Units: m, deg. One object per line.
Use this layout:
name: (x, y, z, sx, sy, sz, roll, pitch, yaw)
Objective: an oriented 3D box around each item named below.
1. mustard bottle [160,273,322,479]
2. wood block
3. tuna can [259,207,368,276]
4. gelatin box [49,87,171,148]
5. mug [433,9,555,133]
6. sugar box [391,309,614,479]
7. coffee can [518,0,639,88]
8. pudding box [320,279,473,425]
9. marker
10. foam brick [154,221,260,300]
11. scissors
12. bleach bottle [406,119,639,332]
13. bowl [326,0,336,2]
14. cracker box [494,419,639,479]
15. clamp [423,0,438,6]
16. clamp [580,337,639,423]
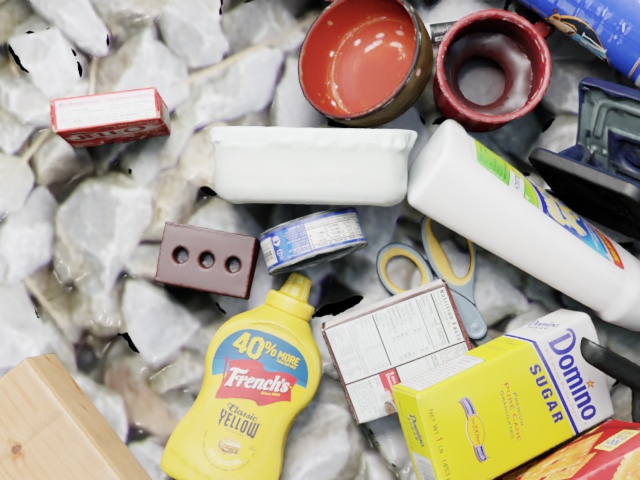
mustard bottle: (-0.052, 0.118, 0.880, 0.096, 0.058, 0.191, 23, 85, 3)
wood block: (-0.195, 0.200, 0.855, 0.091, 0.090, 0.206, -39, 87, -3)
tuna can: (-0.006, 0.001, 0.877, 0.086, 0.086, 0.034, -17, 84, -2)
gelatin box: (-0.173, -0.101, 0.890, 0.089, 0.073, 0.030, -8, 85, -2)
mug: (0.147, -0.144, 0.893, 0.117, 0.081, 0.093, -42, 87, -4)
sugar box: (0.149, 0.128, 0.848, 0.176, 0.048, 0.093, -21, 103, -22)
coffee can: (0.227, -0.200, 0.834, 0.140, 0.103, 0.103, 38, 86, 11)
pudding box: (0.067, 0.093, 0.884, 0.113, 0.039, 0.090, -20, 91, 3)
marker: (0.139, -0.186, 0.928, 0.121, 0.020, 0.020, -8, 85, -1)
foam brick: (-0.093, 0.018, 0.891, 0.078, 0.051, 0.053, 10, 85, 0)
scissors: (0.111, 0.073, 0.907, 0.096, 0.016, 0.202, -15, 85, 0)
bleach bottle: (0.192, 0.000, 0.882, 0.250, 0.102, 0.068, 32, 112, -7)
bowl: (0.030, -0.272, 0.916, 0.162, 0.055, 0.162, 0, 85, -1)
cracker box: (0.168, 0.214, 0.821, 0.213, 0.164, 0.072, -26, 84, -3)
clamp: (0.171, -0.289, 0.926, 0.164, 0.036, 0.210, 0, 79, 7)
clamp: (0.269, 0.113, 0.854, 0.120, 0.039, 0.171, -23, 113, -10)
